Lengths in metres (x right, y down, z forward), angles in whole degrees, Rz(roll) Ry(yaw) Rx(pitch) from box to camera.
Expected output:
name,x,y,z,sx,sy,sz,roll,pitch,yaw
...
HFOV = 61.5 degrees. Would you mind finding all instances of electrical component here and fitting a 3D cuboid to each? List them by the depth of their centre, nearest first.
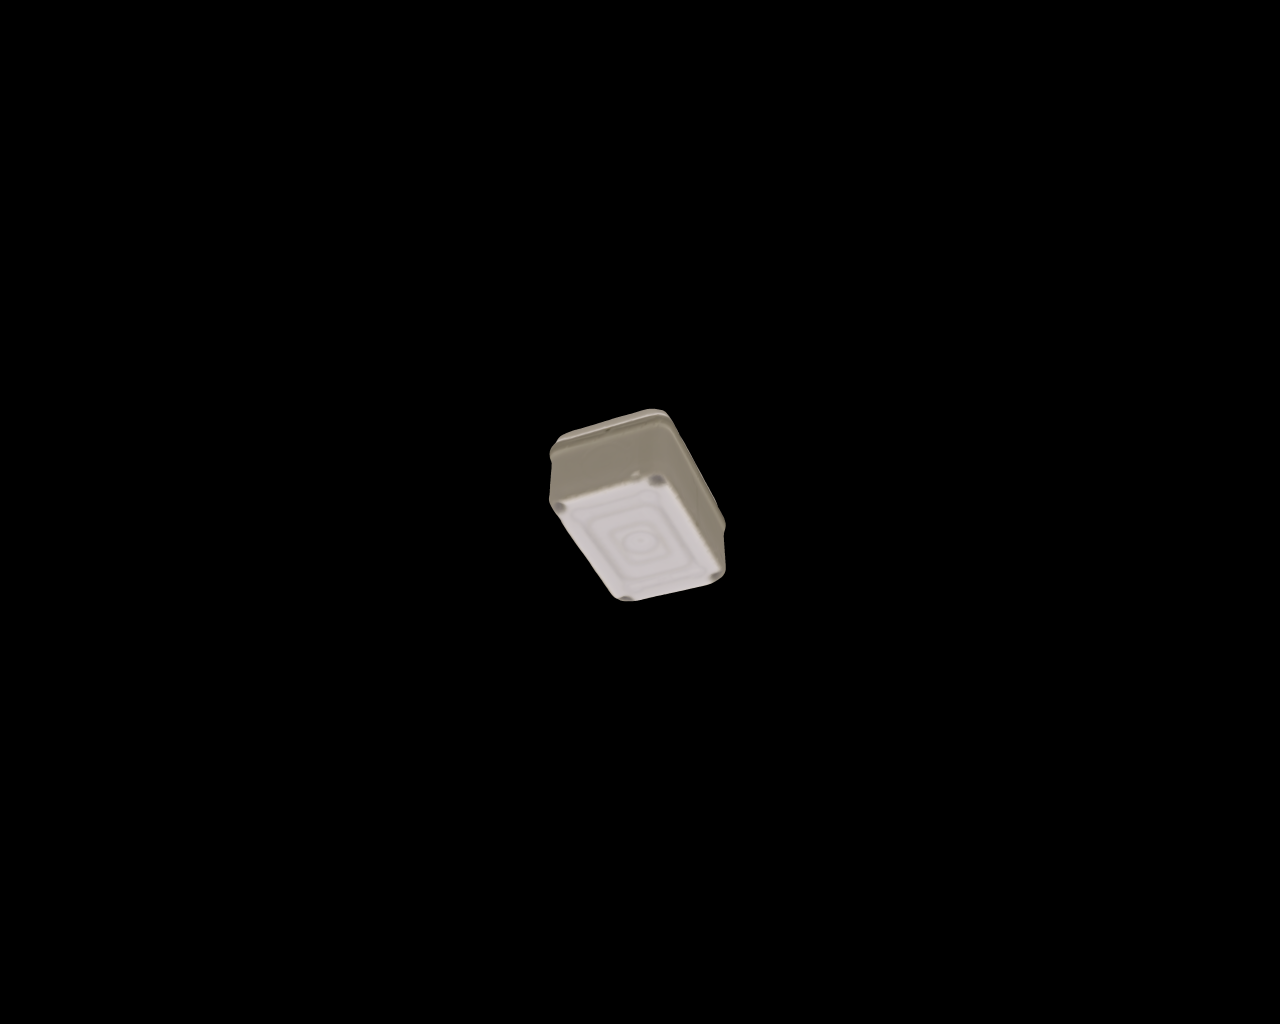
name,x,y,z,sx,sy,sz,roll,pitch,yaw
electrical component,0.001,-0.003,0.650,0.078,0.057,0.113,-14,-42,17
